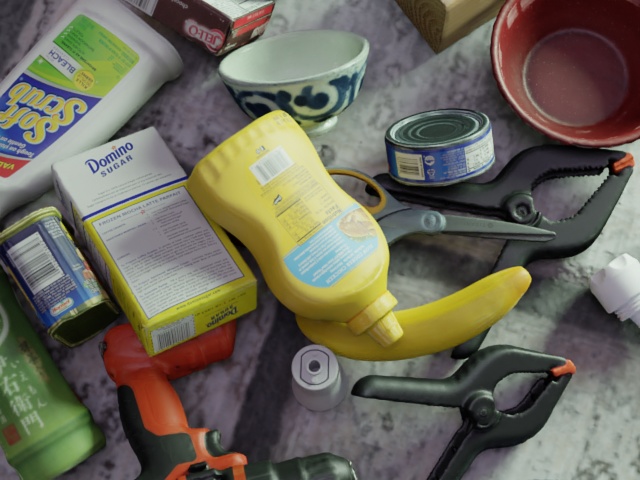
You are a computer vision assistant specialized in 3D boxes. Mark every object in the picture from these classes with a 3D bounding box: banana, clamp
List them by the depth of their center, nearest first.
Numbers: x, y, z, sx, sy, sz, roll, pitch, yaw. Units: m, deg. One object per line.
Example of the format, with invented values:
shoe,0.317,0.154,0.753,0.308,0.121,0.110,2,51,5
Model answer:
clamp,0.110,0.123,0.816,0.171,0.039,0.120,-34,102,-10
banana,0.063,0.058,0.822,0.198,0.037,0.069,-3,86,15
clamp,0.151,-0.025,0.860,0.210,0.036,0.164,-33,79,-3

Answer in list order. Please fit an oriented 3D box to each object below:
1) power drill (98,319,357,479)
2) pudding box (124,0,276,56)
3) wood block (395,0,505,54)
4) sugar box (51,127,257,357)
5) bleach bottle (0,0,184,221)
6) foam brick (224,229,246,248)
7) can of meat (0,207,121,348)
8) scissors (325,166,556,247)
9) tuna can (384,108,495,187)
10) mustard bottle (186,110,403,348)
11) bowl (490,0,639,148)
power drill,-0.081,0.135,0.776,0.184,0.057,0.188,-13,49,-6
pudding box,-0.104,-0.201,0.880,0.113,0.090,0.039,34,118,7
wood block,0.159,-0.259,0.890,0.206,0.090,0.091,-33,77,-7
sugar box,-0.130,-0.003,0.822,0.093,0.048,0.176,-23,55,-20
bleach bottle,-0.229,-0.083,0.868,0.102,0.068,0.250,39,82,7
foam brick,-0.045,-0.032,0.857,0.053,0.051,0.078,12,77,3
can of meat,-0.199,0.031,0.819,0.057,0.102,0.084,-33,80,-8
scissors,0.073,0.002,0.835,0.202,0.016,0.096,21,78,11
tuna can,0.094,-0.075,0.847,0.086,0.086,0.034,-12,115,-2
mustard bottle,-0.005,0.001,0.793,0.096,0.058,0.191,-38,86,-30
bowl,0.217,-0.144,0.878,0.162,0.055,0.162,0,76,1
